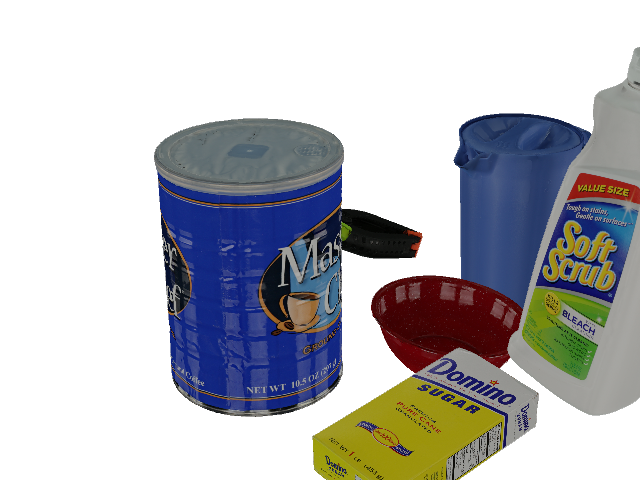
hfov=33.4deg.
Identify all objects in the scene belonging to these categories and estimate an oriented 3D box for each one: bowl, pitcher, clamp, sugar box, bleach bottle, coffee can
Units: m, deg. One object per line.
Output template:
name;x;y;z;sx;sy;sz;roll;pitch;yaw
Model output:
bowl;0.128;0.096;1.077;0.162;0.055;0.162;5;26;-3
pitcher;0.227;-0.016;1.206;0.149;0.243;0.145;5;27;13
clamp;0.014;-0.012;1.208;0.210;0.036;0.164;14;21;-6
sugar box;0.089;0.158;0.887;0.175;0.048;0.093;-29;41;-31
bleach bottle;0.192;-0.009;0.712;0.068;0.251;0.103;-17;36;-29
coffee can;-0.038;0.013;0.606;0.103;0.140;0.103;-1;25;0

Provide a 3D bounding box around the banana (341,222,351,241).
banana;-0.052;-0.036;0.856;0.069;0.037;0.198;41;-7;-32
